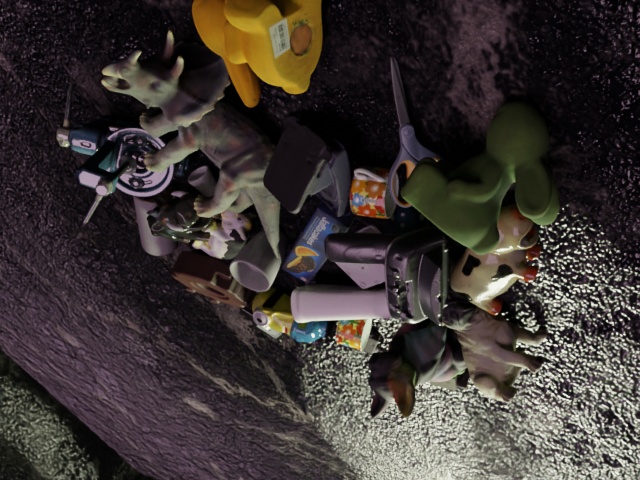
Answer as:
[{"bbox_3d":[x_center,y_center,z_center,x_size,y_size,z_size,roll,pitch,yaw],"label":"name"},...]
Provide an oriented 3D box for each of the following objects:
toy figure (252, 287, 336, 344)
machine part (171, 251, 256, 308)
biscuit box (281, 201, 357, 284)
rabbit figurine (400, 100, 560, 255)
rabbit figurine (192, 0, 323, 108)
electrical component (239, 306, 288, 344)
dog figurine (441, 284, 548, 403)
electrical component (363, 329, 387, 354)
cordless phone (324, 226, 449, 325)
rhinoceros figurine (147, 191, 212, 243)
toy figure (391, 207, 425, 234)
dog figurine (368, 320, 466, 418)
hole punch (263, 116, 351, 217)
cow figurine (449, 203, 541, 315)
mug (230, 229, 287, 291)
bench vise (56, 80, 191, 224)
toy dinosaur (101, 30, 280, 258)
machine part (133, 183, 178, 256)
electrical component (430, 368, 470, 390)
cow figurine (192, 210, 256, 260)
[{"bbox_3d":[-0.055,0.158,1.113,0.180,0.089,0.082,15,126,5],"label":"toy figure"},{"bbox_3d":[-0.219,0.085,1.113,0.179,0.056,0.179,19,160,7],"label":"machine part"},{"bbox_3d":[-0.002,-0.003,0.913,0.063,0.059,0.202,32,142,-2],"label":"biscuit box"},{"bbox_3d":[0.203,-0.077,0.628,0.159,0.121,0.170,48,114,26],"label":"rabbit figurine"},{"bbox_3d":[-0.082,-0.255,0.667,0.173,0.122,0.162,25,154,27],"label":"rabbit figurine"},{"bbox_3d":[-0.118,0.174,1.194,0.119,0.048,0.075,33,142,-3],"label":"electrical component"},{"bbox_3d":[0.253,0.167,0.899,0.191,0.121,0.172,30,118,9],"label":"dog figurine"},{"bbox_3d":[0.099,0.206,1.111,0.094,0.021,0.063,25,141,8],"label":"electrical component"},{"bbox_3d":[0.098,0.052,0.803,0.184,0.089,0.146,3,124,18],"label":"cordless phone"},{"bbox_3d":[-0.243,-0.041,0.923,0.112,0.073,0.190,15,169,-29],"label":"rhinoceros figurine"},{"bbox_3d":[0.150,0.016,0.842,0.064,0.058,0.154,-20,124,9],"label":"toy figure"},{"bbox_3d":[0.170,0.225,0.929,0.108,0.219,0.191,-16,122,47],"label":"dog figurine"},{"bbox_3d":[-0.007,-0.102,0.765,0.092,0.142,0.115,9,116,-35],"label":"hole punch"},{"bbox_3d":[0.243,0.017,0.764,0.127,0.085,0.194,22,142,1],"label":"cow figurine"},{"bbox_3d":[-0.106,0.034,0.984,0.081,0.107,0.109,31,146,-1],"label":"mug"},{"bbox_3d":[-0.330,-0.133,0.858,0.223,0.241,0.128,23,116,-12],"label":"bench vise"},{"bbox_3d":[-0.137,-0.138,0.809,0.192,0.131,0.404,-31,127,28],"label":"toy dinosaur"},{"bbox_3d":[-0.321,-0.046,1.058,0.079,0.079,0.243,24,141,8],"label":"machine part"},{"bbox_3d":[0.242,0.261,1.057,0.102,0.045,0.078,5,143,28],"label":"electrical component"},{"bbox_3d":[-0.165,-0.015,0.999,0.098,0.068,0.167,34,146,-14],"label":"cow figurine"}]
